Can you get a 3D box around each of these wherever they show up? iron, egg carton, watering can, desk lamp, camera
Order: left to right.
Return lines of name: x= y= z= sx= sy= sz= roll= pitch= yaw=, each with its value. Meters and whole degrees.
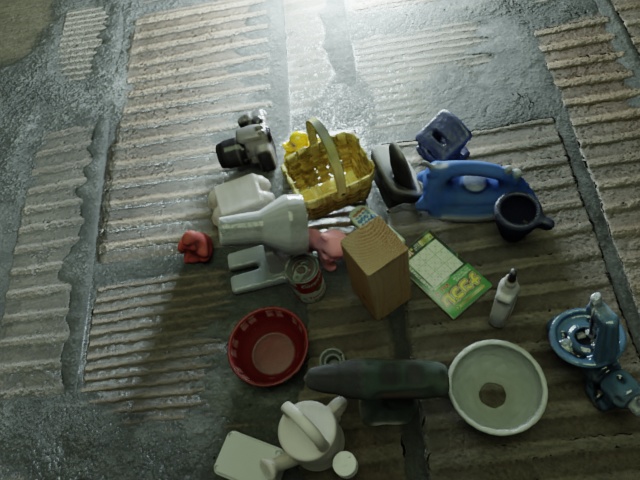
egg carton: x=-0.177 y=-0.087 z=1.296 sx=0.150 sy=0.069 sz=0.107 roll=-21 pitch=59 yaw=-2
camera: x=-0.180 y=-0.234 z=1.362 sx=0.137 sy=0.101 sz=0.143 roll=-15 pitch=59 yaw=2
desk lamp: x=-0.110 y=0.007 z=1.147 sx=0.203 sy=0.214 sz=0.118 roll=-15 pitch=59 yaw=1
watering can: x=-0.023 y=0.330 z=0.961 sx=0.100 sy=0.194 sz=0.173 roll=19 pitch=66 yaw=20
iron: x=0.327 y=-0.119 z=1.184 sx=0.258 sy=0.142 sz=0.118 roll=1 pitch=61 yaw=11

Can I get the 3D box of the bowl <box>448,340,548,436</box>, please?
bowl: x=0.308 y=0.266 z=1.008 sx=0.167 sy=0.075 sz=0.167 roll=-4 pitch=60 yaw=8

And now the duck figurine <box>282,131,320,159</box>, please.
duck figurine: x=-0.040 y=-0.221 z=1.339 sx=0.104 sy=0.086 sz=0.077 roll=-18 pitch=59 yaw=0

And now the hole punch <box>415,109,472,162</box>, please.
hole punch: x=0.275 y=-0.219 z=1.280 sx=0.101 sy=0.091 sz=0.108 roll=-32 pitch=60 yaw=-8

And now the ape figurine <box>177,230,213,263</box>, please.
ape figurine: x=-0.274 y=0.010 z=1.246 sx=0.077 sy=0.092 sz=0.076 roll=37 pitch=73 yaw=26

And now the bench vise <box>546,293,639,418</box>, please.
bench vise: x=0.476 y=0.178 z=0.944 sx=0.121 sy=0.220 sz=0.207 roll=-42 pitch=62 yaw=-14

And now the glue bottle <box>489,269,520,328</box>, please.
glue bottle: x=0.340 y=0.097 z=1.041 sx=0.037 sy=0.173 sz=0.078 roll=20 pitch=66 yaw=20

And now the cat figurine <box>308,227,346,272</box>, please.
cat figurine: x=0.011 y=0.004 z=1.184 sx=0.127 sy=0.118 sz=0.067 roll=32 pitch=71 yaw=25

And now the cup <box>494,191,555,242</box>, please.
cup: x=0.405 y=-0.033 z=1.149 sx=0.117 sy=0.095 sz=0.092 roll=22 pitch=67 yaw=21

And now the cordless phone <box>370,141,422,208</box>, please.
cordless phone: x=0.160 y=-0.169 z=1.216 sx=0.094 sy=0.185 sz=0.147 roll=-24 pitch=59 yaw=-4

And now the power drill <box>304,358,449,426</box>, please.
power drill: x=0.101 y=0.256 z=0.972 sx=0.229 sy=0.209 sz=0.075 roll=-6 pitch=60 yaw=7
